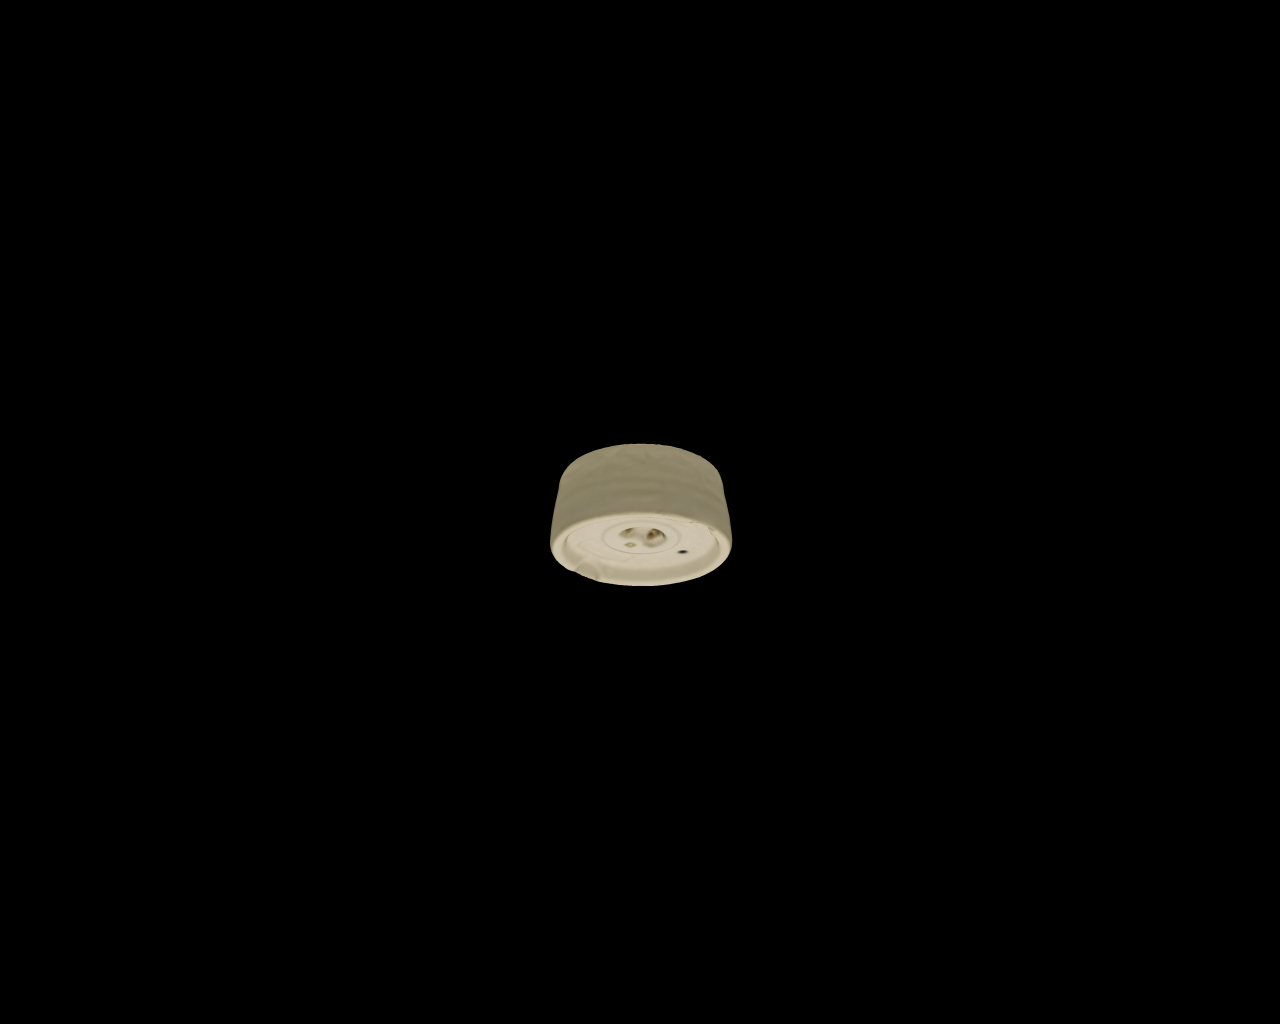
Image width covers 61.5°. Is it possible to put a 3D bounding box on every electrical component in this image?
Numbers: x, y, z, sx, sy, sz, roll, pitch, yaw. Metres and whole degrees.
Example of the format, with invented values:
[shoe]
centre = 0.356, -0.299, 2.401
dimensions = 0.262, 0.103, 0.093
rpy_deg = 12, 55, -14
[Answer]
[electrical component]
centre = 0.001, -0.003, 0.650
dimensions = 0.108, 0.060, 0.108
rpy_deg = 0, -26, 0
